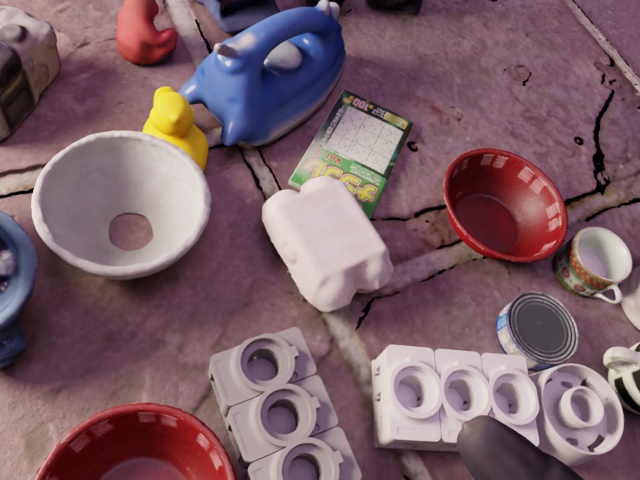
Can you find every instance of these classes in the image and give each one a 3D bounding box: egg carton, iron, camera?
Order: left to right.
[{"bbox_3d":[-0.381,-0.201,0.622,0.137,0.100,0.143,21,58,-2],"label":"camera"},{"bbox_3d":[-0.042,-0.227,0.698,0.118,0.141,0.259,44,60,12],"label":"iron"},{"bbox_3d":[0.006,0.002,0.624,0.107,0.069,0.150,-24,69,-24],"label":"egg carton"}]

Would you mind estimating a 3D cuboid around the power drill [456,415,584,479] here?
[{"bbox_3d":[0.167,0.241,0.450,0.229,0.208,0.076,38,59,8],"label":"power drill"}]

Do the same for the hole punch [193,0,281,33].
[{"bbox_3d":[-0.111,-0.353,0.781,0.109,0.091,0.101,-28,71,-26],"label":"hole punch"}]

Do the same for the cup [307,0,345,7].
[{"bbox_3d":[0.009,-0.387,0.828,0.092,0.095,0.117,-10,64,-19],"label":"cup"}]

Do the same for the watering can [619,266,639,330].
[{"bbox_3d":[0.445,0.043,0.639,0.101,0.194,0.172,-22,69,-24],"label":"watering can"}]

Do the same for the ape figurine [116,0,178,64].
[{"bbox_3d":[-0.218,-0.270,0.707,0.077,0.092,0.076,44,61,12],"label":"ape figurine"}]

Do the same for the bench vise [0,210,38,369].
[{"bbox_3d":[-0.321,-0.008,0.459,0.207,0.219,0.122,43,60,11],"label":"bench vise"}]

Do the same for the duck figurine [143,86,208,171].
[{"bbox_3d":[-0.164,-0.123,0.642,0.078,0.086,0.104,-12,65,-20],"label":"duck figurine"}]

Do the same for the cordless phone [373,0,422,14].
[{"bbox_3d":[0.138,-0.448,0.842,0.094,0.185,0.147,10,59,-8],"label":"cordless phone"}]

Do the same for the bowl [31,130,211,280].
[{"bbox_3d":[-0.197,-0.025,0.585,0.167,0.074,0.167,6,60,-11],"label":"bowl"}]
